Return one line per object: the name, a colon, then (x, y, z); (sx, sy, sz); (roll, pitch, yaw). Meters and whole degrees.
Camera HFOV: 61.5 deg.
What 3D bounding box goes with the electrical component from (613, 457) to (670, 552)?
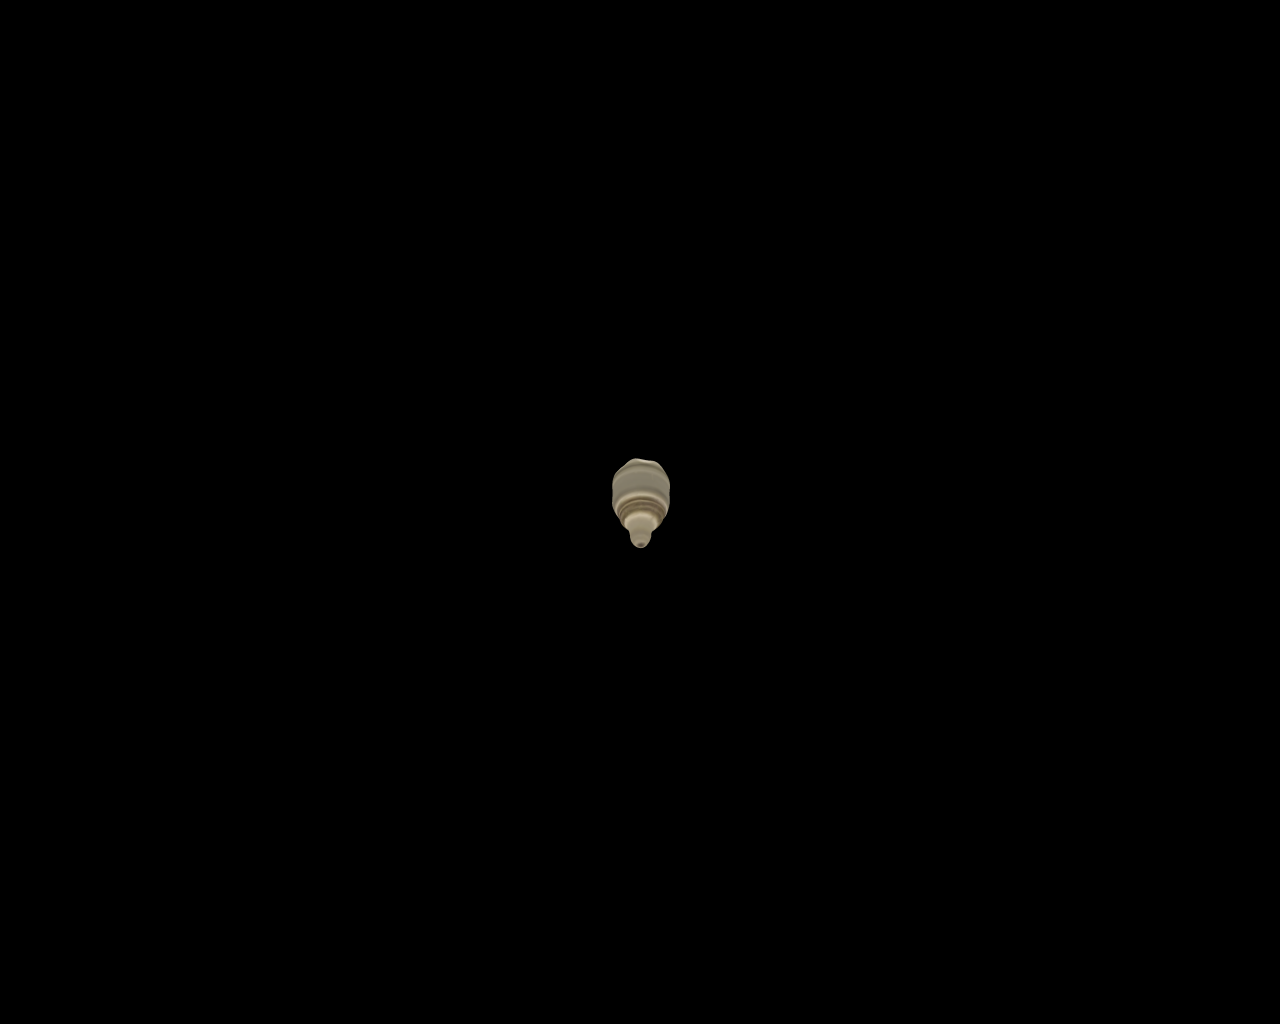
electrical component: (0.001, -0.003, 0.650); (0.035, 0.061, 0.035); (0, -43, 0)
